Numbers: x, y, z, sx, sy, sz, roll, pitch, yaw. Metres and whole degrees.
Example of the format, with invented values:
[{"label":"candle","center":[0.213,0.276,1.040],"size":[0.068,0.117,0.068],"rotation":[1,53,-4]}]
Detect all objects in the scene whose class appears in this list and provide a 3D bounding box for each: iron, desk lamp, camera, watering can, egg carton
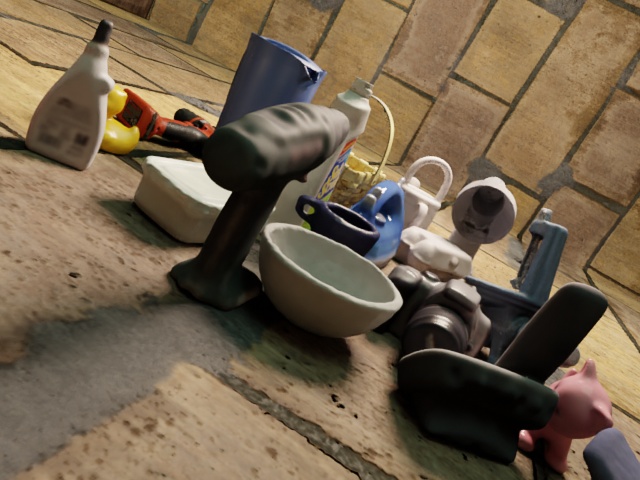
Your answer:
[{"label":"iron","center":[0.082,-0.038,0.925],"size":[0.118,0.141,0.259],"rotation":[32,15,11]},{"label":"desk lamp","center":[0.311,-0.029,1.171],"size":[0.118,0.213,0.203],"rotation":[31,15,8]},{"label":"camera","center":[0.129,0.091,0.669],"size":[0.143,0.101,0.137],"rotation":[32,15,12]},{"label":"watering can","center":[0.191,-0.082,1.164],"size":[0.101,0.194,0.172],"rotation":[19,18,-32]},{"label":"egg carton","center":[0.211,0.032,1.070],"size":[0.151,0.069,0.107],"rotation":[17,19,-36]}]

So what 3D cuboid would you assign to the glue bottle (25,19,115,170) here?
[{"label":"glue bottle","center":[-0.275,-0.172,0.664],"size":[0.078,0.173,0.037],"rotation":[23,16,-20]}]

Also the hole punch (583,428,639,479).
[{"label":"hole punch","center":[0.255,0.224,0.482],"size":[0.100,0.091,0.109],"rotation":[39,18,34]}]

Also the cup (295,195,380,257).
[{"label":"cup","center":[0.007,0.003,0.750],"size":[0.117,0.095,0.092],"rotation":[30,15,4]}]

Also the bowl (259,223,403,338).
[{"label":"bowl","center":[-0.001,0.054,0.610],"size":[0.167,0.074,0.167],"rotation":[27,15,-8]}]

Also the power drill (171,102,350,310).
[{"label":"power drill","center":[-0.056,-0.043,0.567],"size":[0.075,0.208,0.230],"rotation":[32,15,11]}]

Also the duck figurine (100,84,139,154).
[{"label":"duck figurine","center":[-0.299,-0.176,0.802],"size":[0.105,0.086,0.077],"rotation":[24,16,-18]}]

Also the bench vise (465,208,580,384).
[{"label":"bench vise","center":[0.287,0.079,0.766],"size":[0.122,0.219,0.206],"rotation":[14,21,-43]}]

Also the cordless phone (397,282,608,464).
[{"label":"cordless phone","center":[0.175,0.105,0.547],"size":[0.148,0.185,0.094],"rotation":[22,16,-22]}]

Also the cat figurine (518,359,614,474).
[{"label":"cat figurine","center":[0.261,0.175,0.602],"size":[0.067,0.117,0.128],"rotation":[32,15,13]}]
